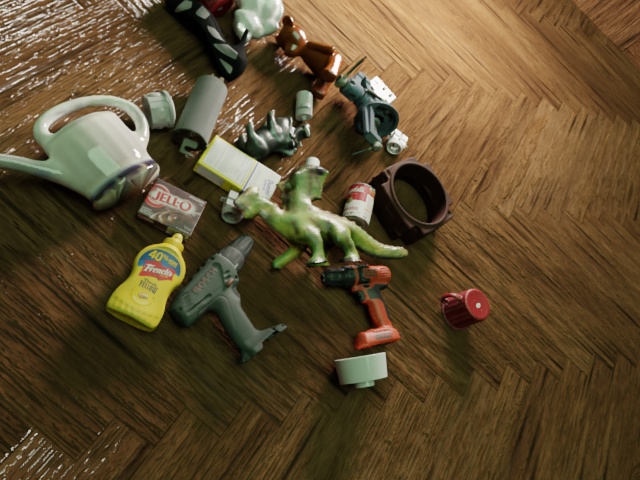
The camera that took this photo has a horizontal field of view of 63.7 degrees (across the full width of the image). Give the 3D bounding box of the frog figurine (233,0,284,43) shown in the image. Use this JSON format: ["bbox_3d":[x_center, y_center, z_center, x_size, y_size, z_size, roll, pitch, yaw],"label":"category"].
[{"bbox_3d":[-0.171,-0.589,1.336,0.121,0.136,0.163,-22,24,37],"label":"frog figurine"}]

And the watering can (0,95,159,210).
[{"bbox_3d":[-0.453,-0.148,0.961,0.354,0.224,0.102,-42,2,-38],"label":"watering can"}]

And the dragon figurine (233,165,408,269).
[{"bbox_3d":[0.003,-0.058,1.144,0.411,0.245,0.120,-3,-14,-28],"label":"dragon figurine"}]
